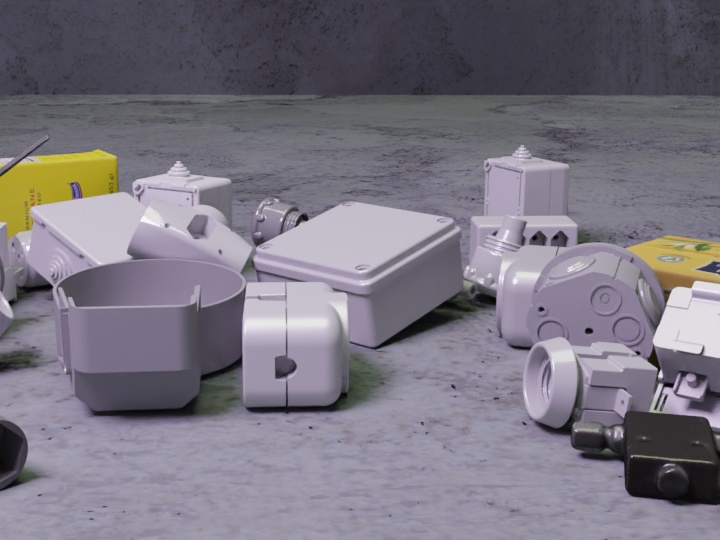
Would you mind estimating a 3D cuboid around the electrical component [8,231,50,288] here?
[{"bbox_3d":[-0.244,-0.011,0.850,0.055,0.045,0.045,-10,18,-36],"label":"electrical component"}]

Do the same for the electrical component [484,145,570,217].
[{"bbox_3d":[0.154,-0.067,0.984,0.061,0.096,0.062,-7,16,-26],"label":"electrical component"}]

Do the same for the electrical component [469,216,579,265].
[{"bbox_3d":[0.134,-0.023,0.909,0.083,0.047,0.075,-1,15,-3],"label":"electrical component"}]

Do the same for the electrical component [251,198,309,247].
[{"bbox_3d":[-0.064,-0.037,0.970,0.062,0.048,0.048,14,18,21],"label":"electrical component"}]

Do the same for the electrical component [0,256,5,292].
[{"bbox_3d":[-0.281,0.007,0.707,0.080,0.080,0.051,1,19,2],"label":"electrical component"}]

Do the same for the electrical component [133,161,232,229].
[{"bbox_3d":[-0.140,-0.041,0.867,0.062,0.096,0.061,7,15,24],"label":"electrical component"}]

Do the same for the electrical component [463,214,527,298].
[{"bbox_3d":[0.109,-0.011,0.816,0.048,0.062,0.048,19,6,-2],"label":"electrical component"}]

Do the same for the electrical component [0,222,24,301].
[{"bbox_3d":[-0.279,-0.003,0.778,0.042,0.063,0.081,0,14,3],"label":"electrical component"}]

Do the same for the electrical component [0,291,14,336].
[{"bbox_3d":[-0.242,0.029,0.642,0.055,0.066,0.048,-35,20,-5],"label":"electrical component"}]

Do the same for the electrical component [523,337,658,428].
[{"bbox_3d":[0.121,0.061,0.576,0.055,0.048,0.066,5,13,-13],"label":"electrical component"}]

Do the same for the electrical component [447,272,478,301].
[{"bbox_3d":[0.061,0.008,0.808,0.061,0.035,0.035,17,21,41],"label":"electrical component"}]

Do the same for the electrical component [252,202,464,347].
[{"bbox_3d":[0.000,0.000,0.759,0.109,0.056,0.109,12,30,39],"label":"electrical component"}]

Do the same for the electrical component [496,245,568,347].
[{"bbox_3d":[0.126,0.017,0.734,0.059,0.053,0.095,4,14,13],"label":"electrical component"}]

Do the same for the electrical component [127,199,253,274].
[{"bbox_3d":[-0.116,-0.022,0.766,0.077,0.043,0.079,27,28,-5],"label":"electrical component"}]

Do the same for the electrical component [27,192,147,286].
[{"bbox_3d":[-0.187,-0.012,0.800,0.100,0.048,0.100,34,31,30],"label":"electrical component"}]

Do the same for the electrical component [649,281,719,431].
[{"bbox_3d":[0.221,0.049,0.563,0.121,0.063,0.078,10,57,33],"label":"electrical component"}]

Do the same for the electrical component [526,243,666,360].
[{"bbox_3d":[0.140,0.028,0.642,0.080,0.080,0.051,5,20,18],"label":"electrical component"}]

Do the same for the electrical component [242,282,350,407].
[{"bbox_3d":[-0.037,0.042,0.627,0.059,0.053,0.095,0,14,-4],"label":"electrical component"}]
